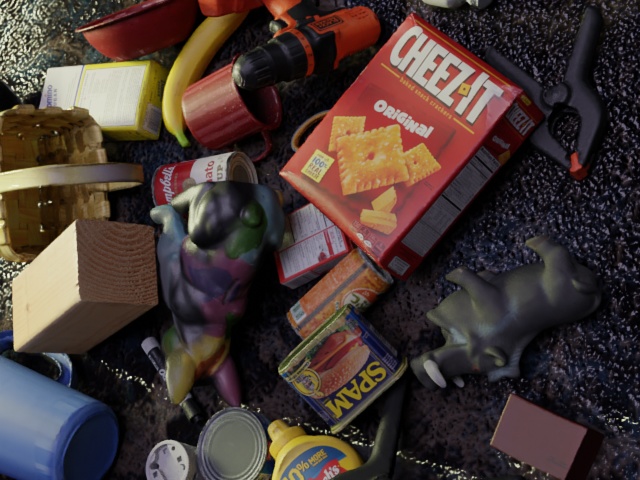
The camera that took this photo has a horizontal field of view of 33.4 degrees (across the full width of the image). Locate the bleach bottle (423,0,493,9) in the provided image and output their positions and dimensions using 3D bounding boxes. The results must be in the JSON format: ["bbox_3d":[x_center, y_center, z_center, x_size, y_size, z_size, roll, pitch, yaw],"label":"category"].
[{"bbox_3d":[0.100,-0.334,1.163,0.102,0.068,0.251,-51,60,9],"label":"bleach bottle"}]

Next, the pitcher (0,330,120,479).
[{"bbox_3d":[-0.345,0.197,1.219,0.243,0.144,0.149,14,94,28],"label":"pitcher"}]

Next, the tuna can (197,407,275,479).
[{"bbox_3d":[-0.084,0.219,1.109,0.086,0.033,0.086,-9,70,27],"label":"tuna can"}]

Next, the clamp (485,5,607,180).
[{"bbox_3d":[0.241,-0.145,1.037,0.120,0.039,0.171,-30,66,25],"label":"clamp"}]

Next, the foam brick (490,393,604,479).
[{"bbox_3d":[0.201,0.178,0.950,0.078,0.051,0.053,24,88,33],"label":"foam brick"}]

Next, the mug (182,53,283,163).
[{"bbox_3d":[-0.096,-0.141,1.206,0.082,0.093,0.117,-23,101,27],"label":"mug"}]

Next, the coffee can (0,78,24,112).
[{"bbox_3d":[-0.466,-0.144,1.399,0.140,0.102,0.103,-40,60,13],"label":"coffee can"}]

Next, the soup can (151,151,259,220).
[{"bbox_3d":[-0.129,-0.059,1.203,0.102,0.068,0.068,-8,71,26],"label":"soup can"}]

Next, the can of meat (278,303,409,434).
[{"bbox_3d":[0.022,0.123,1.044,0.102,0.057,0.084,-43,93,11],"label":"can of meat"}]

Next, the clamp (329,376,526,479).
[{"bbox_3d":[0.059,0.225,0.980,0.209,0.036,0.165,-31,52,-17],"label":"clamp"}]

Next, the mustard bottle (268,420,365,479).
[{"bbox_3d":[0.009,0.248,1.032,0.096,0.058,0.192,-42,58,-1],"label":"mustard bottle"}]

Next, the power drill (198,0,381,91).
[{"bbox_3d":[-0.055,-0.239,1.177,0.184,0.057,0.188,-25,51,-28],"label":"power drill"}]

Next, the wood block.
[{"bbox_3d":[-0.263,0.056,1.176,0.207,0.090,0.091,-31,60,51],"label":"wood block"}]

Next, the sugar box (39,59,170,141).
[{"bbox_3d":[-0.273,-0.171,1.333,0.177,0.048,0.093,2,75,34],"label":"sugar box"}]

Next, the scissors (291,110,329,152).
[{"bbox_3d":[0.059,-0.128,1.148,0.202,0.016,0.096,-24,66,21],"label":"scissors"}]

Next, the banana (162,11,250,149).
[{"bbox_3d":[-0.144,-0.205,1.277,0.070,0.037,0.198,20,86,21],"label":"banana"}]

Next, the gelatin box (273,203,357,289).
[{"bbox_3d":[-0.007,0.001,1.137,0.089,0.030,0.073,-26,62,21],"label":"gelatin box"}]

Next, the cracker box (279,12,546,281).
[{"bbox_3d":[0.086,-0.094,1.052,0.214,0.072,0.164,-51,56,6],"label":"cracker box"}]

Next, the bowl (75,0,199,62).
[{"bbox_3d":[-0.209,-0.256,1.286,0.162,0.162,0.055,-11,109,26],"label":"bowl"}]

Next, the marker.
[{"bbox_3d":[-0.162,0.156,1.182,0.020,0.020,0.121,-45,58,10],"label":"marker"}]
